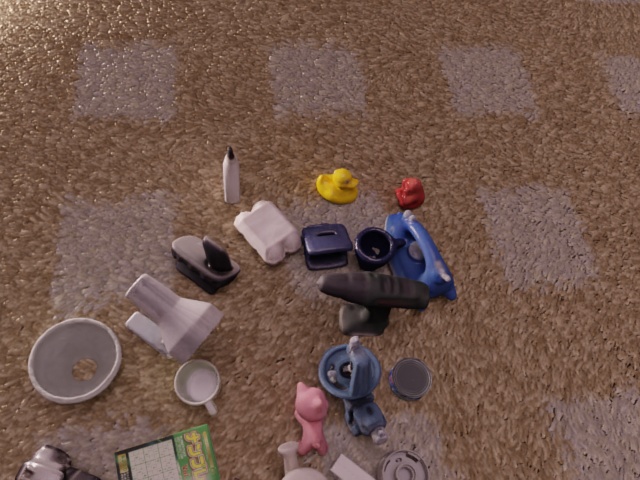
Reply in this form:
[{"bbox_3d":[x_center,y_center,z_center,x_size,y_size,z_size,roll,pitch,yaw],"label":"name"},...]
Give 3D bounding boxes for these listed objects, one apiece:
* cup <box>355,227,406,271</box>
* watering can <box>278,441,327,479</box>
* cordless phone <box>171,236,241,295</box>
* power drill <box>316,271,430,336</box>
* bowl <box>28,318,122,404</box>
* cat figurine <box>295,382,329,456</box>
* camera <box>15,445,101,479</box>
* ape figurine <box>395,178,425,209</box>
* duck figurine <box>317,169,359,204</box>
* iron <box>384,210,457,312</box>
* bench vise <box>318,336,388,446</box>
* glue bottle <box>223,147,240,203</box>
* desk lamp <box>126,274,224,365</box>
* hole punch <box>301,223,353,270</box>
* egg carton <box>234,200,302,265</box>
[{"bbox_3d":[0.130,0.028,1.290,0.118,0.095,0.091,-10,64,-12],"label":"cup"},{"bbox_3d":[-0.032,0.442,0.991,0.101,0.194,0.172,-37,72,-23],"label":"watering can"},{"bbox_3d":[-0.242,0.022,1.193,0.147,0.185,0.094,30,63,9],"label":"cordless phone"},{"bbox_3d":[0.098,0.128,1.168,0.230,0.208,0.075,1,62,-7],"label":"power drill"},{"bbox_3d":[-0.466,0.241,1.110,0.167,0.075,0.167,3,62,-6],"label":"bowl"},{"bbox_3d":[-0.014,0.339,1.092,0.067,0.118,0.127,-3,62,-9],"label":"cat figurine"},{"bbox_3d":[-0.455,0.443,0.988,0.136,0.101,0.143,19,61,3],"label":"camera"},{"bbox_3d":[0.221,-0.119,1.382,0.076,0.092,0.078,27,62,7],"label":"ape figurine"},{"bbox_3d":[0.045,-0.140,1.374,0.104,0.086,0.077,18,61,3],"label":"duck figurine"},{"bbox_3d":[0.218,0.019,1.280,0.119,0.141,0.258,-17,66,-16],"label":"iron"},{"bbox_3d":[0.084,0.271,1.083,0.122,0.220,0.207,-37,72,-23],"label":"bench vise"},{"bbox_3d":[-0.201,-0.157,1.301,0.037,0.173,0.078,-3,62,-9],"label":"glue bottle"},{"bbox_3d":[-0.287,0.156,1.100,0.203,0.213,0.118,32,63,10],"label":"desk lamp"},{"bbox_3d":[0.012,0.005,1.289,0.109,0.091,0.101,-7,63,-11],"label":"hole punch"},{"bbox_3d":[-0.116,-0.018,1.297,0.107,0.069,0.150,-36,72,-23],"label":"egg carton"}]
